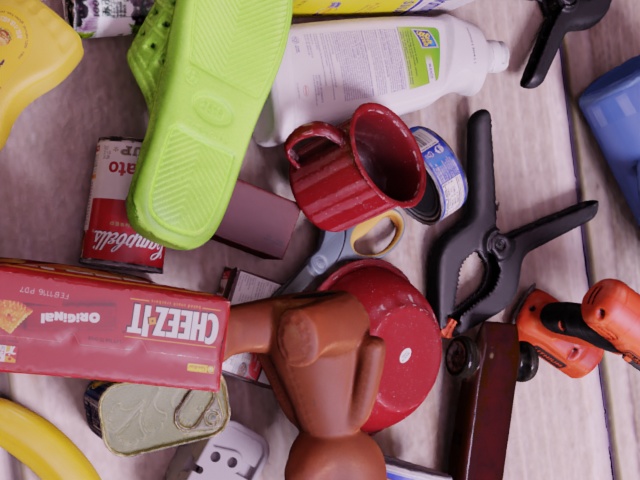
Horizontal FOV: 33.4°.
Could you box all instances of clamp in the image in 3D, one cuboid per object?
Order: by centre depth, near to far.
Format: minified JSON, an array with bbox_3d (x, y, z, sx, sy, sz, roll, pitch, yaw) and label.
[{"bbox_3d":[0.171,0.004,1.007,0.164,0.036,0.210,28,80,-19],"label":"clamp"},{"bbox_3d":[0.231,-0.221,1.035,0.171,0.039,0.120,-23,99,-21],"label":"clamp"}]

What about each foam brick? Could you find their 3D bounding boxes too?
[{"bbox_3d":[-0.064,-0.019,0.903,0.078,0.051,0.053,22,83,-20],"label":"foam brick"}]

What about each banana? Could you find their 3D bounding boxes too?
[{"bbox_3d":[-0.212,0.194,0.846,0.069,0.037,0.198,-31,100,-23],"label":"banana"}]

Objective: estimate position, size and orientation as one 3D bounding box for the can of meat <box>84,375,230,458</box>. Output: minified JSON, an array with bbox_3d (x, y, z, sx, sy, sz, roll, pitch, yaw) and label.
[{"bbox_3d":[-0.133,0.132,0.854,0.102,0.084,0.057,-10,93,-22],"label":"can of meat"}]

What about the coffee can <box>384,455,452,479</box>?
[{"bbox_3d":[0.047,0.259,0.916,0.102,0.103,0.140,18,83,-21],"label":"coffee can"}]

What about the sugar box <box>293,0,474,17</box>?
[{"bbox_3d":[0.048,-0.222,0.930,0.176,0.093,0.048,-3,91,-22],"label":"sugar box"}]

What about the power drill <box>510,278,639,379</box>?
[{"bbox_3d":[0.273,0.097,0.967,0.184,0.188,0.057,37,75,-16],"label":"power drill"}]

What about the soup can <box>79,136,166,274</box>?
[{"bbox_3d":[-0.153,-0.027,0.859,0.068,0.069,0.102,10,85,-22],"label":"soup can"}]

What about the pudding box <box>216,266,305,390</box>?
[{"bbox_3d":[-0.041,0.082,0.919,0.113,0.039,0.090,21,79,-23],"label":"pudding box"}]

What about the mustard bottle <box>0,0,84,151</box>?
[{"bbox_3d":[-0.275,-0.107,0.812,0.096,0.058,0.191,37,76,0],"label":"mustard bottle"}]

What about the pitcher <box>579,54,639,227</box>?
[{"bbox_3d":[0.350,-0.057,1.031,0.145,0.149,0.243,-32,98,-1],"label":"pitcher"}]

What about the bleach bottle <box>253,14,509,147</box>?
[{"bbox_3d":[0.059,-0.147,0.951,0.250,0.068,0.102,-9,89,-24],"label":"bleach bottle"}]

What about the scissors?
[{"bbox_3d":[-0.006,0.001,0.921,0.201,0.016,0.096,-24,89,-36],"label":"scissors"}]

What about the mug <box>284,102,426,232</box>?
[{"bbox_3d":[0.020,-0.061,0.884,0.117,0.082,0.093,27,52,-37],"label":"mug"}]

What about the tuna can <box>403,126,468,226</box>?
[{"bbox_3d":[0.092,-0.058,0.950,0.033,0.086,0.086,-32,101,-21],"label":"tuna can"}]

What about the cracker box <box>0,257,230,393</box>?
[{"bbox_3d":[-0.174,0.055,0.768,0.164,0.214,0.072,9,87,-22],"label":"cracker box"}]

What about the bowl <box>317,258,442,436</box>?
[{"bbox_3d":[0.055,0.098,0.922,0.161,0.055,0.162,-5,97,-41],"label":"bowl"}]
